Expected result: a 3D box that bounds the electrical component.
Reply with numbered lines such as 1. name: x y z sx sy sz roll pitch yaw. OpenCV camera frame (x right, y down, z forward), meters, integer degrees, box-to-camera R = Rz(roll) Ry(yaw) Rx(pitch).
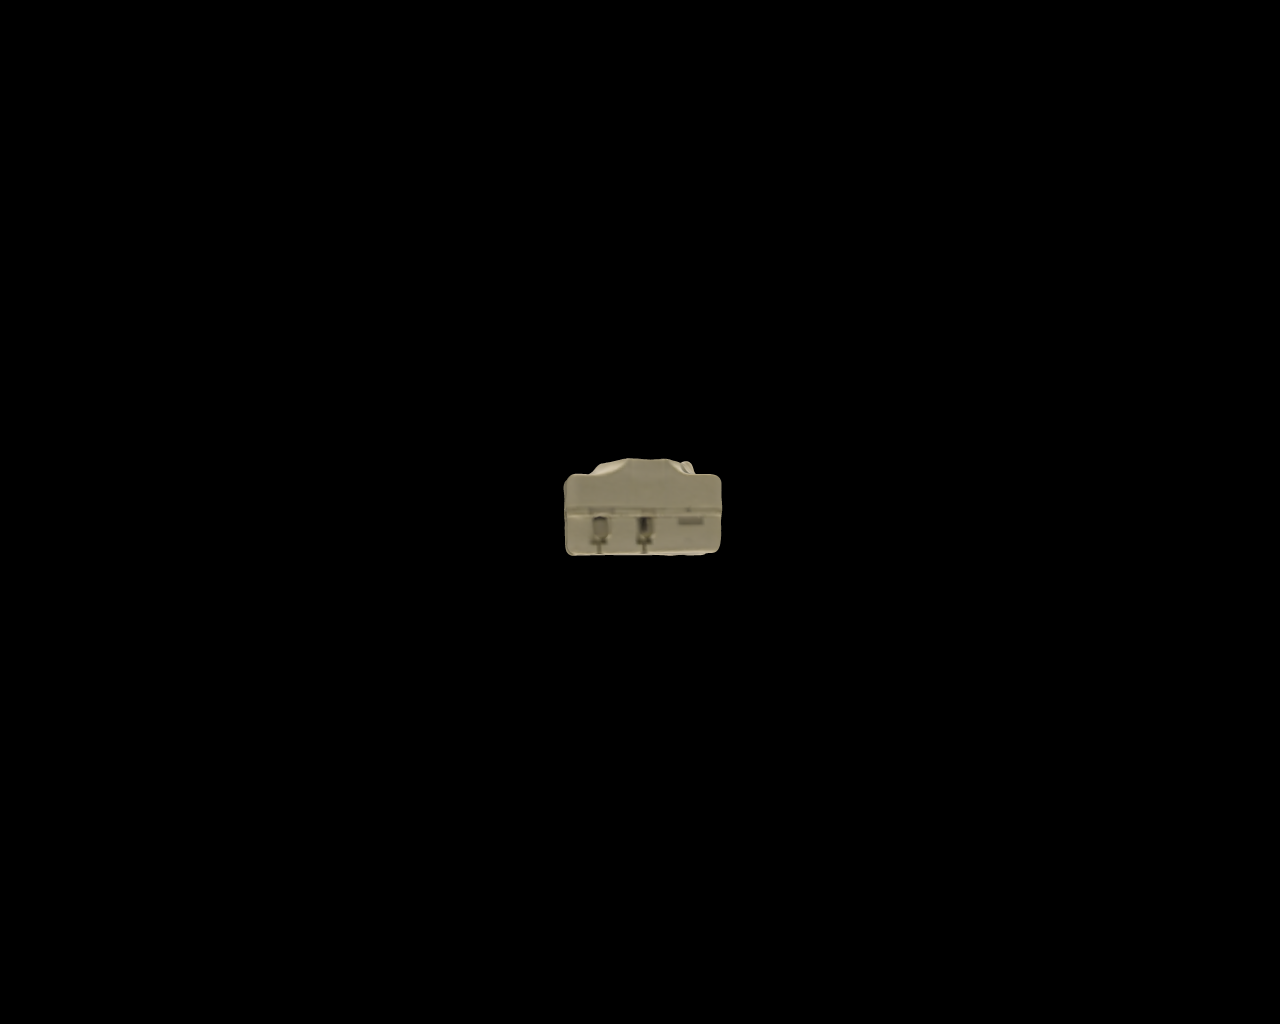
1. electrical component: 0.001 -0.003 0.650 0.089 0.055 0.050 0 -4 -7
